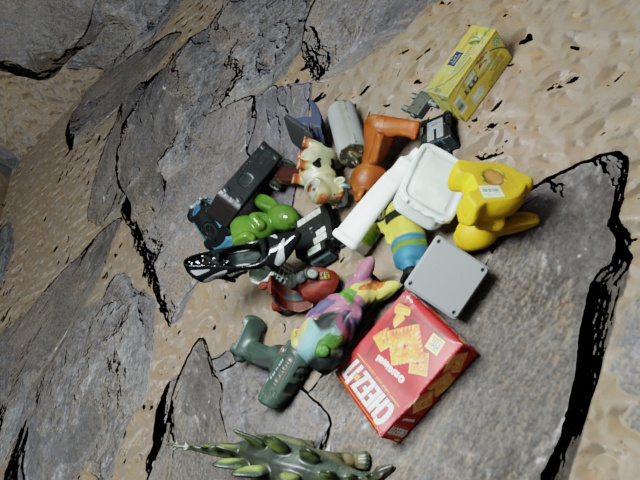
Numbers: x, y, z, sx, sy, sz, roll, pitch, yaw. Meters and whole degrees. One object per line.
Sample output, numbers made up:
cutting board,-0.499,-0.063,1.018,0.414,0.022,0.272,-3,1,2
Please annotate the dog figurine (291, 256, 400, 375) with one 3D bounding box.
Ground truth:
dog figurine,0.053,0.137,1.031,0.108,0.191,0.219,42,94,2

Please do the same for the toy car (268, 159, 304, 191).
toy car,-0.050,-0.161,1.384,0.202,0.053,0.089,7,61,43

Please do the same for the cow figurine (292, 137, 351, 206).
cow figurine,0.004,-0.149,1.240,0.195,0.127,0.085,-85,11,-49

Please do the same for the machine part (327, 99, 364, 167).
machine part,0.068,-0.263,1.318,0.079,0.079,0.243,-33,48,24

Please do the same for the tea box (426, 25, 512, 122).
tea box,0.315,-0.350,1.133,0.169,0.098,0.068,-54,43,1

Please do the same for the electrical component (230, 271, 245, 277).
electrical component,-0.236,0.063,1.429,0.102,0.045,0.078,-27,78,32

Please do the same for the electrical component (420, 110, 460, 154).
electrical component,0.254,-0.207,1.139,0.075,0.047,0.119,-15,55,37

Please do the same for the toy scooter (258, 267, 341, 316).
toy scooter,-0.053,0.104,1.166,0.184,0.135,0.075,-28,48,26

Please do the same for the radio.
radio,-0.197,-0.148,1.414,0.229,0.073,0.131,-57,8,-30

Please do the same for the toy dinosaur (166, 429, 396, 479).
toy dinosaur,-0.081,0.396,0.970,0.472,0.198,0.105,-13,54,35

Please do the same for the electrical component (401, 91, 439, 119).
electrical component,0.232,-0.309,1.239,0.063,0.021,0.094,-54,43,3

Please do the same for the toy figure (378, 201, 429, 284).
toy figure,0.177,-0.002,1.056,0.089,0.082,0.180,-47,36,40

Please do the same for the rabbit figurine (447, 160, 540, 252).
rabbit figurine,0.293,-0.051,0.947,0.162,0.173,0.122,-9,47,-14

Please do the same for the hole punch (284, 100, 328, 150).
hole punch,-0.018,-0.280,1.378,0.092,0.142,0.116,-35,57,-16

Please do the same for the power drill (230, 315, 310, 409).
power drill,-0.092,0.233,1.174,0.208,0.086,0.232,20,82,39

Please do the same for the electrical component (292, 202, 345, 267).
electrical component,-0.003,-0.004,1.243,0.115,0.058,0.134,-32,48,28

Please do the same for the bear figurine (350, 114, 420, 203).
bear figurine,0.139,-0.176,1.192,0.132,0.120,0.195,9,99,3

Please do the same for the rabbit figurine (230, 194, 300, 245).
rabbit figurine,-0.129,-0.038,1.363,0.170,0.121,0.159,-23,42,8

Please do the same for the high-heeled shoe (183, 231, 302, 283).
high-heeled shoe,-0.171,0.023,1.159,0.249,0.145,0.086,-35,47,22

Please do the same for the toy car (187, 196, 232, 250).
toy car,-0.284,-0.050,1.488,0.109,0.161,0.103,-37,0,31
